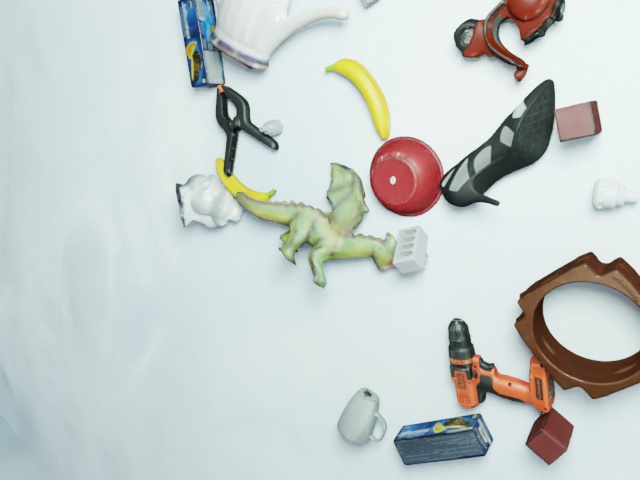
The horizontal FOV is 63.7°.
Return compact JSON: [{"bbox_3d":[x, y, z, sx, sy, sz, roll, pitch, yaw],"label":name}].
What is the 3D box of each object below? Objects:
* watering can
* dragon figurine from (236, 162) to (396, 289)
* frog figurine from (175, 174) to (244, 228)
[{"bbox_3d":[-0.109,-0.454,1.059,0.351,0.105,0.220,39,123,21],"label":"watering can"},{"bbox_3d":[0.003,-0.056,1.115,0.414,0.122,0.240,42,106,17],"label":"dragon figurine"},{"bbox_3d":[-0.269,-0.098,1.295,0.159,0.123,0.137,-1,96,-1],"label":"frog figurine"}]
